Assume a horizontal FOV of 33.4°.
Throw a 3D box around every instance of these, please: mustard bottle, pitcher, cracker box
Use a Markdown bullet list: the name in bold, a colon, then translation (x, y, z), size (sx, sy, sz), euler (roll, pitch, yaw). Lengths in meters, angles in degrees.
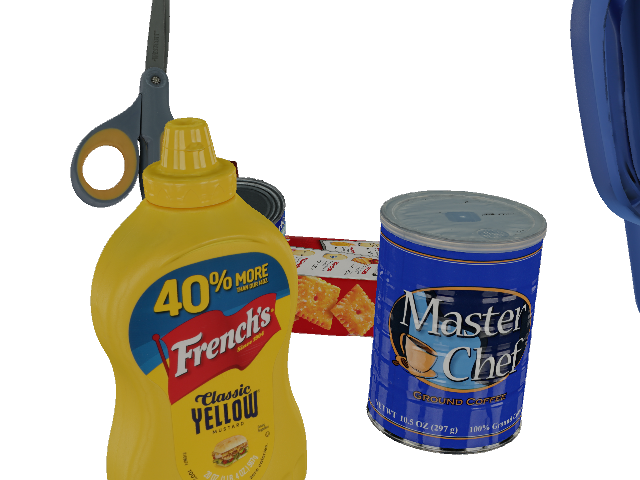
- **mustard bottle**: translation (-0.056, 0.039, 0.492), size (0.096, 0.192, 0.058), euler (-12, 22, -27)
- **pitcher**: translation (0.216, -0.064, 0.591), size (0.149, 0.243, 0.145), euler (-6, 22, 11)
- **cracker box**: translation (0.031, 0.050, 1.142), size (0.214, 0.072, 0.164), euler (4, 14, 7)

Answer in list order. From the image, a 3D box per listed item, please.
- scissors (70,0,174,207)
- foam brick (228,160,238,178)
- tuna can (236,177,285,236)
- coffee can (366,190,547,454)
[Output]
- **scissors**: translation (-0.129, -0.098, 0.718), size (0.096, 0.202, 0.016), euler (-6, -22, -24)
- **foam brick**: translation (-0.130, -0.056, 1.166), size (0.078, 0.051, 0.053), euler (3, 28, -7)
- **tuna can**: translation (-0.073, -0.018, 0.930), size (0.086, 0.034, 0.086), euler (-1, 38, 1)
- **coffee can**: translation (0.085, 0.049, 0.681), size (0.103, 0.140, 0.103), euler (3, 19, -1)
